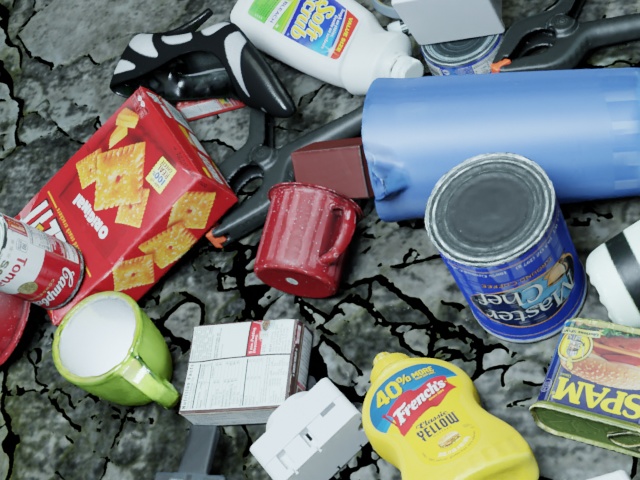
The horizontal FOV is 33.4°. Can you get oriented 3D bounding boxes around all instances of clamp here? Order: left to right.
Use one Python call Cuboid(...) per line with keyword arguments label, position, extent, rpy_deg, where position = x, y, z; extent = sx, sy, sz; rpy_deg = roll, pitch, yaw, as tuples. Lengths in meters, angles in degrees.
Cuboid(label="clamp", position=(-0.058, -0.087, 1.097), extent=(0.165, 0.036, 0.210), rpy_deg=(32, 78, 37))
Cuboid(label="clamp", position=(0.243, -0.195, 1.017), extent=(0.171, 0.039, 0.120), rpy_deg=(-41, 47, -10))

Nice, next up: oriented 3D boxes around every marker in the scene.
Cuboid(label="marker", position=(0.104, -0.228, 1.120), extent=(0.121, 0.020, 0.020), rpy_deg=(-16, 55, 16))

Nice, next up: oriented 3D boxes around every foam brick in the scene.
Cuboid(label="foam brick", position=(0.020, -0.067, 1.011), extent=(0.078, 0.051, 0.052), rpy_deg=(-2, 15, 32))

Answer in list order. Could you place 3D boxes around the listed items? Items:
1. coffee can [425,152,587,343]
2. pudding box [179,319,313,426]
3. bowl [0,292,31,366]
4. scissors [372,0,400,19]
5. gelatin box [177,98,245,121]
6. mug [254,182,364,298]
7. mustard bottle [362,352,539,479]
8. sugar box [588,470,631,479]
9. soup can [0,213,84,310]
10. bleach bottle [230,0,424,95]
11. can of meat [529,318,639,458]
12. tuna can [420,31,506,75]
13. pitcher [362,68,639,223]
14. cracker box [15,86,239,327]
Cuboid(label="coffee can", position=(0.154, 0.009, 0.869), extent=(0.103, 0.140, 0.103), rpy_deg=(-12, 56, 18))
Cuboid(label="pudding box", position=(-0.067, 0.121, 0.972), extent=(0.114, 0.039, 0.090), rpy_deg=(-7, 58, 24))
Cuboid(label="bowl", position=(-0.361, 0.053, 1.102), extent=(0.162, 0.055, 0.162), rpy_deg=(-13, 72, 43))
Cuboid(label="scissors", position=(0.073, -0.296, 1.178), extent=(0.096, 0.016, 0.202), rpy_deg=(-22, 40, -8))
Cuboid(label="gelatin box", position=(-0.119, -0.182, 1.191), extent=(0.073, 0.030, 0.089), rpy_deg=(-12, 56, 19))
Cuboid(label="mug", position=(-0.006, 0.001, 0.979), extent=(0.117, 0.093, 0.081), rpy_deg=(-14, 55, 52))
Cuboid(label="mustard bottle", position=(0.087, 0.145, 0.850), extent=(0.096, 0.058, 0.192), rpy_deg=(-30, 32, -5))
Cuboid(label="sugar box", position=(0.157, 0.239, 0.784), extent=(0.176, 0.048, 0.093), rpy_deg=(-22, 52, 14))
Cuboid(label="soup can", position=(-0.283, 0.020, 1.007), extent=(0.069, 0.102, 0.068), rpy_deg=(-13, 64, 29))
Cuboid(label="bleach bottle", position=(0.016, -0.215, 1.111), extent=(0.251, 0.068, 0.102), rpy_deg=(32, 80, 41))
Cuboid(label="can of meat", position=(0.225, 0.113, 0.825), extent=(0.102, 0.057, 0.084), rpy_deg=(11, 64, 31))
Cuboid(label="tuna can", position=(0.145, -0.198, 1.072), extent=(0.086, 0.033, 0.086), rpy_deg=(-12, 56, 18))
Cuboid(label="pitcher", position=(0.168, -0.092, 0.946), extent=(0.243, 0.145, 0.149), rpy_deg=(-2, 71, 20))
Cuboid(label="cracker box", position=(-0.206, -0.029, 1.087), extent=(0.214, 0.072, 0.164), rpy_deg=(-44, 51, 10))
